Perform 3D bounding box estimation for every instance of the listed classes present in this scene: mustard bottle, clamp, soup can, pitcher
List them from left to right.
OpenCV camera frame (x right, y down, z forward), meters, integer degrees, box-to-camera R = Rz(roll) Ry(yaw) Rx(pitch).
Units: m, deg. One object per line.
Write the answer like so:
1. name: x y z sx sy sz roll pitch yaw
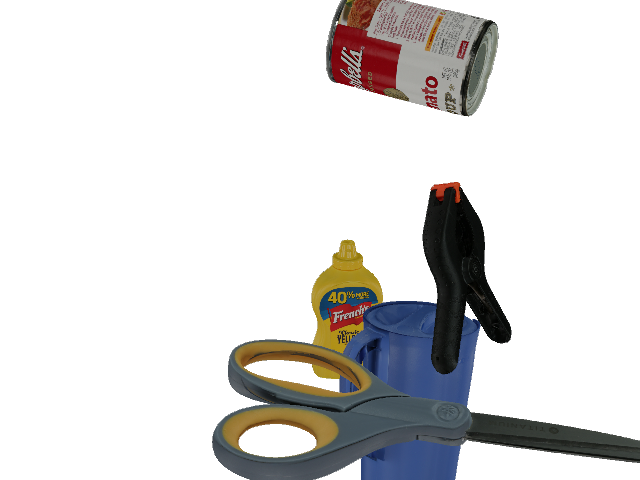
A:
1. mustard bottle: 0.036 0.091 1.443 0.096 0.192 0.058 -2 20 -6
2. pitcher: 0.099 0.200 1.233 0.149 0.243 0.145 5 14 7
3. soup can: 0.064 -0.130 0.735 0.102 0.068 0.068 18 6 18
4. clamp: 0.123 0.036 0.977 0.039 0.171 0.120 -11 13 34

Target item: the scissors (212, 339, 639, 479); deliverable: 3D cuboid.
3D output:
1. scissors: 0.041 0.088 0.461 0.202 0.016 0.096 15 34 23
